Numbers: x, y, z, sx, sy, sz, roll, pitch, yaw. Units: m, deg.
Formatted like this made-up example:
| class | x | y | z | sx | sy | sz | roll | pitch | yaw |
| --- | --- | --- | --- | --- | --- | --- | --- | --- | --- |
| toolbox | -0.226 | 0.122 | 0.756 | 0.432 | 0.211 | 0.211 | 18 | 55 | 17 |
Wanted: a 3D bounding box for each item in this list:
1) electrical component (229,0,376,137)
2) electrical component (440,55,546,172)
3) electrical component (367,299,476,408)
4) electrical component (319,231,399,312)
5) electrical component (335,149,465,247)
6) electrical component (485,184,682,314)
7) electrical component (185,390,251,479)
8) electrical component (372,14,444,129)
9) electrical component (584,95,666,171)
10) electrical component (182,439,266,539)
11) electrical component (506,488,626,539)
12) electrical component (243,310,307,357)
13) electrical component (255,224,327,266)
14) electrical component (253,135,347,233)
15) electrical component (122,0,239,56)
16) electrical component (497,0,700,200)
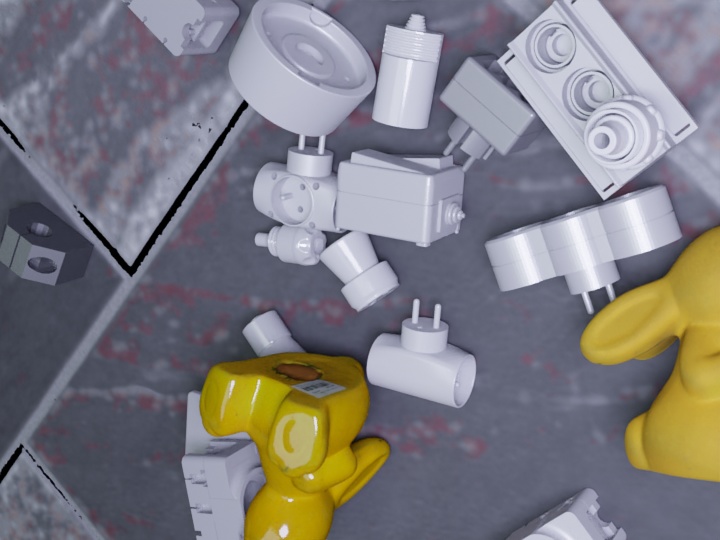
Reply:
| class | x | y | z | sx | sy | sz | roll | pitch | yaw |
| --- | --- | --- | --- | --- | --- | --- | --- | --- | --- |
| electrical component | -0.049 | -0.150 | 0.824 | 0.108 | 0.108 | 0.060 | 49 | 127 | 11 |
| electrical component | 0.090 | -0.107 | 0.786 | 0.066 | 0.047 | 0.076 | 44 | 120 | 14 |
| electrical component | 0.050 | 0.062 | 0.854 | 0.077 | 0.043 | 0.079 | 13 | 108 | 27 |
| electrical component | 0.000 | 0.000 | 0.867 | 0.045 | 0.045 | 0.055 | -37 | 83 | 32 |
| electrical component | 0.037 | -0.058 | 0.821 | 0.096 | 0.062 | 0.061 | 12 | 108 | 27 |
| electrical component | 0.162 | -0.005 | 0.767 | 0.138 | 0.052 | 0.073 | -18 | 93 | 32 |
| electrical component | -0.107 | 0.153 | 0.965 | 0.100 | 0.048 | 0.099 | 14 | 109 | 27 |
| electrical component | 0.037 | -0.151 | 0.809 | 0.043 | 0.043 | 0.081 | 18 | 110 | 25 |
| electrical component | 0.159 | -0.083 | 0.667 | 0.048 | 0.062 | 0.048 | 7 | 105 | 28 |
| electrical component | -0.107 | 0.194 | 0.914 | 0.056 | 0.050 | 0.089 | -4 | 100 | 32 |
| electrical component | 0.150 | 0.217 | 0.827 | 0.089 | 0.056 | 0.050 | -41 | 81 | 31 |
| electrical component | -0.072 | 0.068 | 0.928 | 0.044 | 0.044 | 0.065 | -43 | 75 | 31 |
| electrical component | -0.061 | -0.023 | 0.903 | 0.061 | 0.035 | 0.035 | 7 | 106 | 31 |
| electrical component | -0.042 | -0.077 | 0.873 | 0.077 | 0.044 | 0.079 | 16 | 109 | 26 |
| electrical component | -0.150 | -0.225 | 0.892 | 0.089 | 0.056 | 0.050 | 47 | 120 | 12 |
| electrical component | 0.164 | -0.121 | 0.730 | 0.079 | 0.063 | 0.121 | -41 | 81 | 31 |
